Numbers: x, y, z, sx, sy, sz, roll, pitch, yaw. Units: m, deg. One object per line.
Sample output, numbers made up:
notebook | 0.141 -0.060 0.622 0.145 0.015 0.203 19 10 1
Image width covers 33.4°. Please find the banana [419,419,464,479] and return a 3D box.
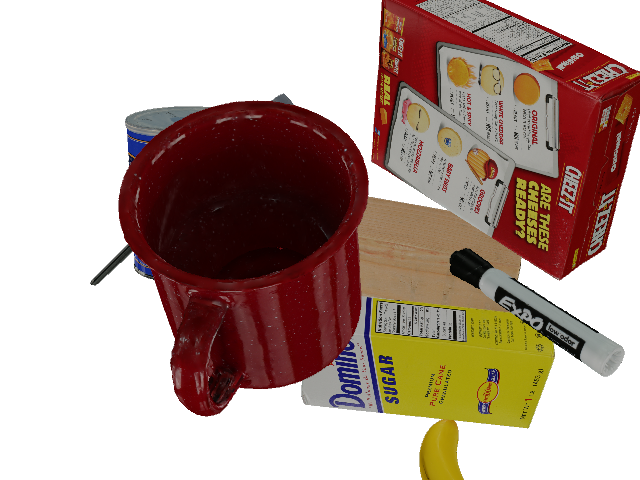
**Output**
banana | 0.130 0.230 1.014 0.069 0.037 0.198 9 22 -20

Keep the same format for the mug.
mug | -0.029 0.015 0.416 0.093 0.117 0.081 9 -37 12

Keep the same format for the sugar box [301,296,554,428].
sugar box | 0.076 0.090 0.790 0.176 0.093 0.048 4 45 -1

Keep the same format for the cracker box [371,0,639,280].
cracker box | 0.140 -0.094 0.850 0.072 0.164 0.214 -29 48 -33

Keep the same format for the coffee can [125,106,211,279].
coffee can | -0.123 -0.044 0.976 0.103 0.140 0.103 0 18 0

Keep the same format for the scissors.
scissors | -0.097 -0.031 0.736 0.202 0.016 0.096 -41 -1 5

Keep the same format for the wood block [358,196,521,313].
wood block | 0.091 0.023 1.068 0.206 0.090 0.090 10 30 8

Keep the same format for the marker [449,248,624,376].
marker | 0.118 0.037 0.603 0.020 0.020 0.121 0 27 -43
